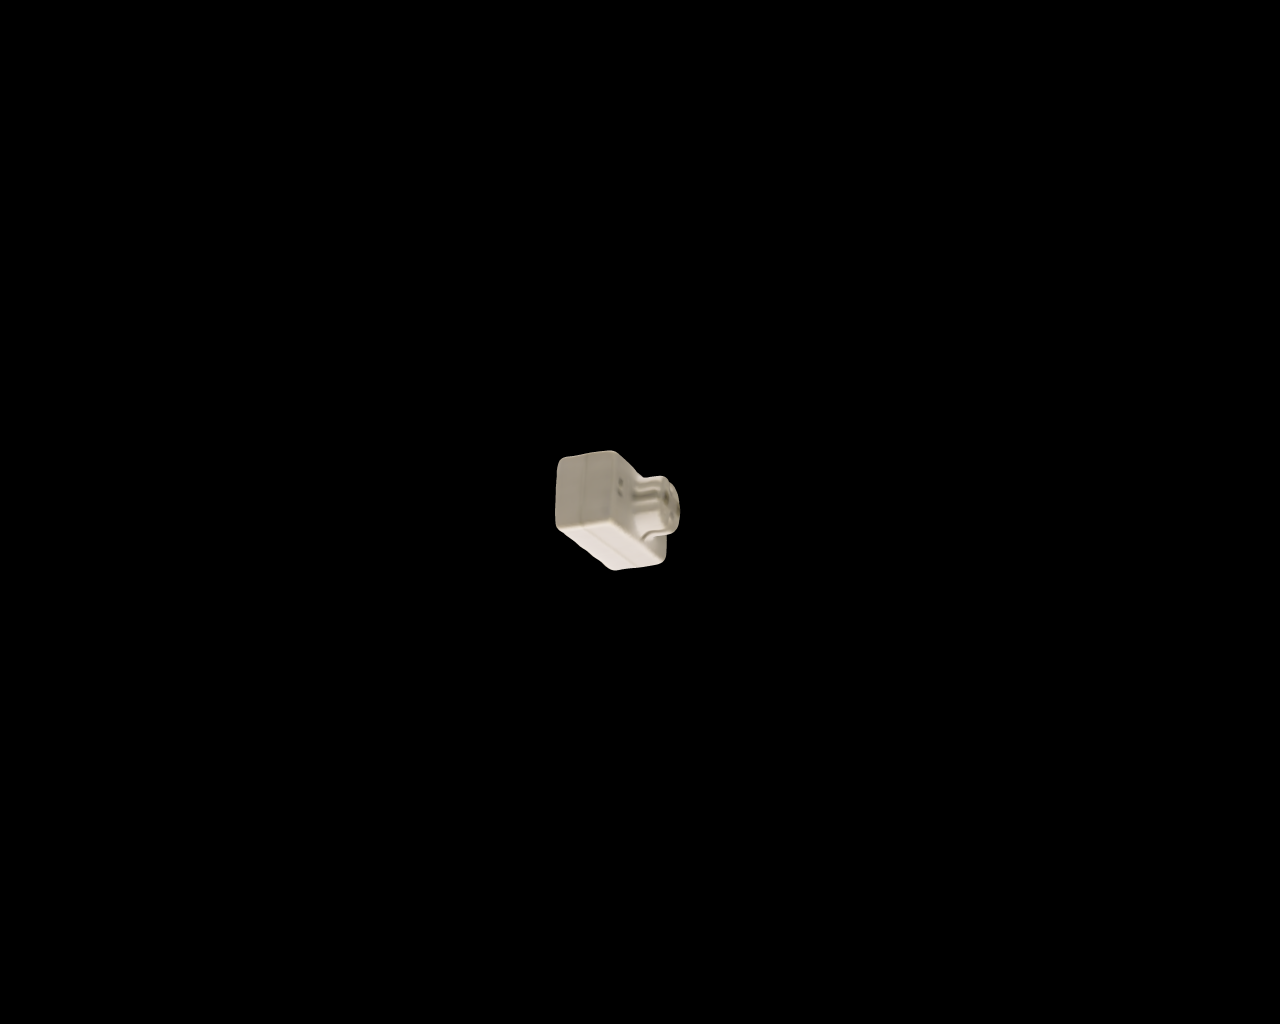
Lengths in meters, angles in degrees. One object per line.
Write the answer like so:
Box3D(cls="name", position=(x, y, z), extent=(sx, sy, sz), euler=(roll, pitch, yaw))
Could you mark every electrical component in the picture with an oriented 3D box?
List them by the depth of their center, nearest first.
Box3D(cls="electrical component", position=(0.001, -0.003, 0.650), extent=(0.076, 0.047, 0.083), euler=(-9, -24, 22))
